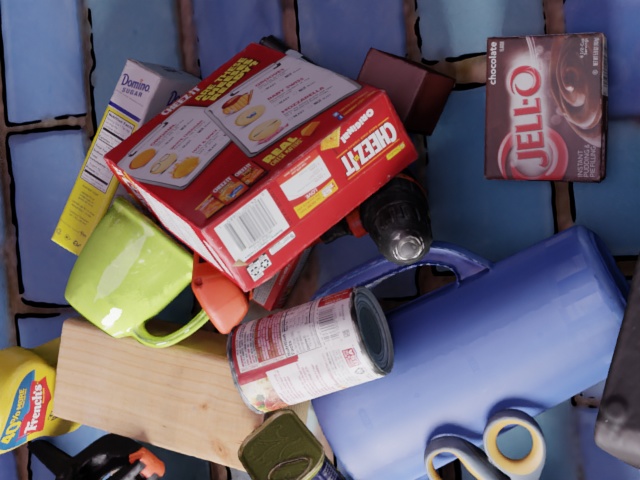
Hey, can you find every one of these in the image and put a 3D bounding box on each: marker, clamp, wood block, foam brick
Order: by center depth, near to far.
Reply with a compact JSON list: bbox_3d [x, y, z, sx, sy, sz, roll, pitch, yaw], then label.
[{"bbox_3d":[0.065,-0.118,0.850,0.053,0.078,0.051,28,104,20],"label":"foam brick"},{"bbox_3d":[-0.004,-0.140,0.911,0.121,0.020,0.020,35,105,18],"label":"marker"},{"bbox_3d":[-0.120,0.127,0.935,0.206,0.090,0.090,10,96,23],"label":"wood block"},{"bbox_3d":[-0.220,0.218,0.955,0.210,0.164,0.036,-30,122,25],"label":"clamp"}]

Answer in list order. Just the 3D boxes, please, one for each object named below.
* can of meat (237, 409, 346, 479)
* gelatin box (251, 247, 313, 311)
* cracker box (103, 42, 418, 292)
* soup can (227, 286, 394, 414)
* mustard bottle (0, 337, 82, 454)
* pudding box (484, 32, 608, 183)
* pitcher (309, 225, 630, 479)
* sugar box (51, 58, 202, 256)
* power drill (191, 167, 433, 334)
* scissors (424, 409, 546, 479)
[{"bbox_3d":[-0.008,0.190,0.820,0.057,0.102,0.084,-40,113,-7],"label":"can of meat"},{"bbox_3d":[-0.057,0.009,0.936,0.089,0.030,0.073,31,105,19],"label":"gelatin box"},{"bbox_3d":[-0.052,-0.064,0.817,0.164,0.072,0.214,-39,32,-12],"label":"cracker box"},{"bbox_3d":[-0.006,0.078,0.764,0.102,0.068,0.068,-20,84,19],"label":"soup can"},{"bbox_3d":[-0.269,0.140,0.946,0.058,0.191,0.096,27,102,21],"label":"mustard bottle"},{"bbox_3d":[0.175,-0.101,0.823,0.090,0.039,0.113,2,93,24],"label":"pudding box"},{"bbox_3d":[0.113,0.080,0.809,0.243,0.149,0.145,-30,51,18],"label":"pitcher"},{"bbox_3d":[-0.165,-0.069,0.946,0.048,0.093,0.176,29,102,22],"label":"sugar box"},{"bbox_3d":[-0.005,0.001,0.820,0.188,0.184,0.057,-25,111,7],"label":"power drill"},{"bbox_3d":[0.166,0.191,0.792,0.201,0.016,0.096,33,112,-19],"label":"scissors"}]
